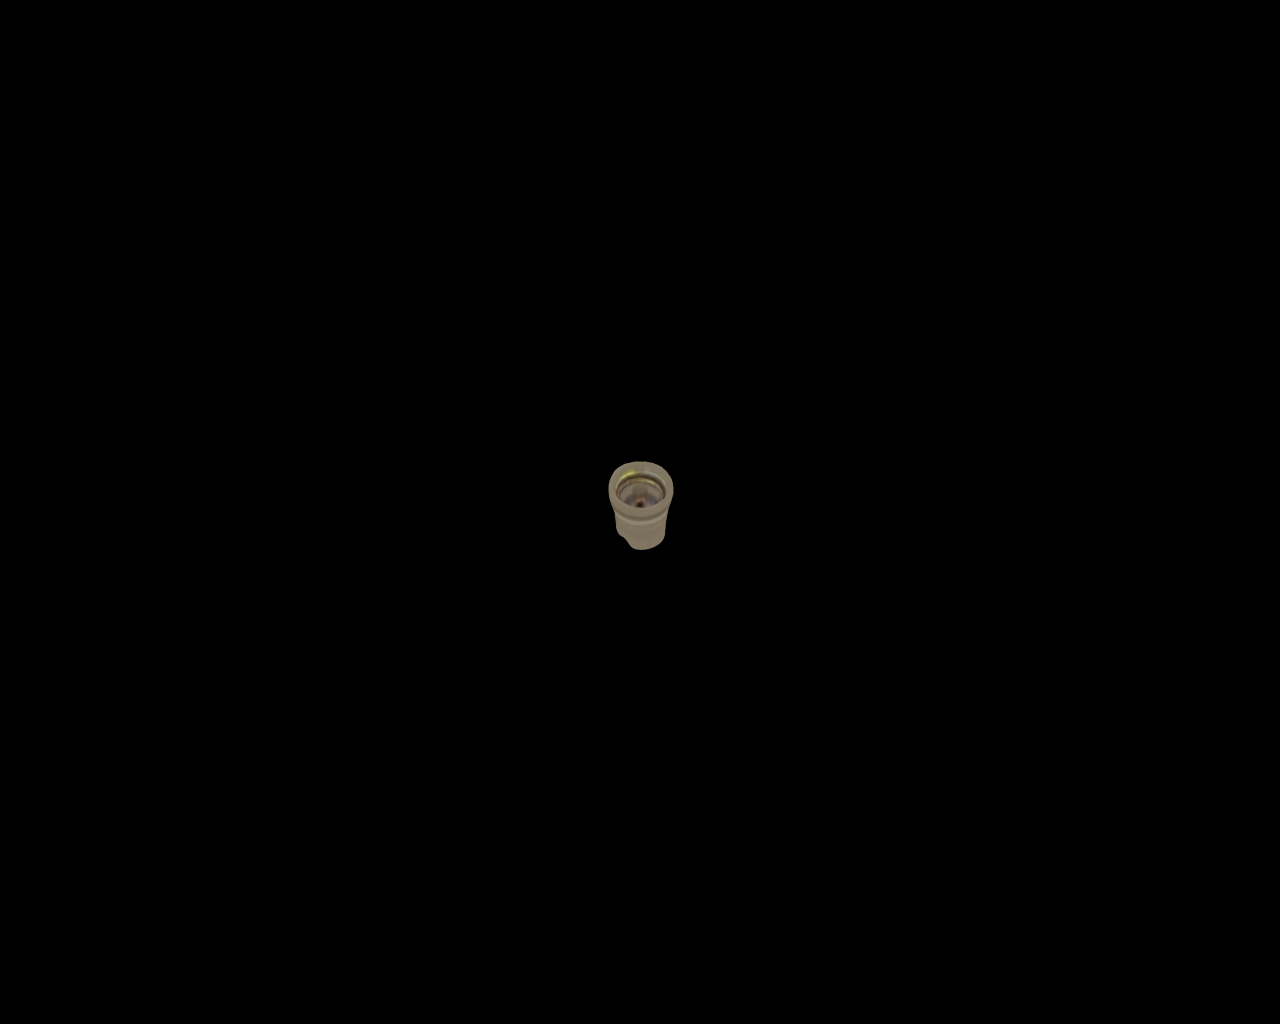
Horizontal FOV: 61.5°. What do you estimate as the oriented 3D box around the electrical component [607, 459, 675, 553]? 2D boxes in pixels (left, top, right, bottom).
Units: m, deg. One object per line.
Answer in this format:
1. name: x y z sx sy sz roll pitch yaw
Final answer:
1. electrical component: 0.001 -0.003 0.650 0.040 0.040 0.046 0 -39 0
